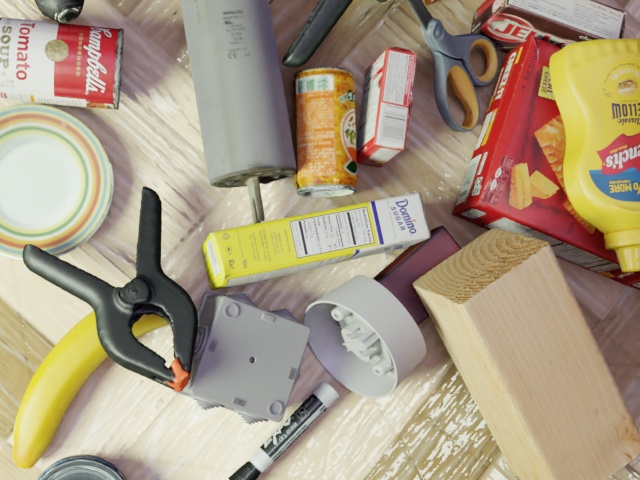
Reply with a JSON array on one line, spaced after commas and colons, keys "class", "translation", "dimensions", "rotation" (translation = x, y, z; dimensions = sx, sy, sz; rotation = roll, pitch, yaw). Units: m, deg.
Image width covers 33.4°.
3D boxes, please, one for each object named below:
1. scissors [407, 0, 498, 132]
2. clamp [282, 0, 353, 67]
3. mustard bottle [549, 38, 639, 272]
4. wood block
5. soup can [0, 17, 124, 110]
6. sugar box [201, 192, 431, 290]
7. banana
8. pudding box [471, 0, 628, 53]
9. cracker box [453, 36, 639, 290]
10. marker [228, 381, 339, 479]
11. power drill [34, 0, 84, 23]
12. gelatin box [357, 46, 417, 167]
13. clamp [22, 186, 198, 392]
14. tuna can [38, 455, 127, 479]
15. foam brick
[{"class": "scissors", "translation": [0.110, -0.185, 0.920], "dimensions": [0.096, 0.016, 0.201], "rotation": [-48, 132, -30]}, {"class": "clamp", "translation": [0.030, -0.259, 0.876], "dimensions": [0.210, 0.036, 0.164], "rotation": [-28, 107, -4]}, {"class": "mustard bottle", "translation": [0.250, -0.069, 0.890], "dimensions": [0.096, 0.058, 0.191], "rotation": [-4, 85, -16]}, {"class": "wood block", "translation": [0.173, 0.104, 0.882], "dimensions": [0.090, 0.090, 0.206], "rotation": [-34, 109, -13]}, {"class": "soup can", "translation": [-0.215, -0.146, 0.881], "dimensions": [0.102, 0.068, 0.068], "rotation": [4, 82, -9]}, {"class": "sugar box", "translation": [-0.006, 0.001, 0.890], "dimensions": [0.176, 0.093, 0.048], "rotation": [-14, 86, -13]}, {"class": "banana", "translation": [-0.183, 0.100, 0.872], "dimensions": [0.197, 0.037, 0.069], "rotation": [-39, 91, -13]}, {"class": "pudding box", "translation": [0.202, -0.191, 0.954], "dimensions": [0.113, 0.090, 0.039], "rotation": [15, 80, -9]}, {"class": "cracker box", "translation": [0.248, -0.063, 0.956], "dimensions": [0.213, 0.072, 0.164], "rotation": [22, 80, -8]}, {"class": "marker", "translation": [-0.032, 0.168, 0.902], "dimensions": [0.121, 0.020, 0.020], "rotation": [-44, 92, -13]}, {"class": "power drill", "translation": [-0.181, -0.283, 0.895], "dimensions": [0.187, 0.057, 0.184], "rotation": [-23, 74, -15]}, {"class": "gelatin box", "translation": [0.057, -0.114, 0.926], "dimensions": [0.030, 0.073, 0.089], "rotation": [10, 80, -10]}, {"class": "clamp", "translation": [-0.143, 0.038, 0.852], "dimensions": [0.120, 0.039, 0.171], "rotation": [-39, 77, -13]}, {"class": "tuna can", "translation": [-0.192, 0.217, 0.857], "dimensions": [0.086, 0.034, 0.086], "rotation": [1, 83, -11]}, {"class": "foam brick", "translation": [0.087, 0.034, 0.924], "dimensions": [0.078, 0.053, 0.051], "rotation": [-40, 92, -12]}]
